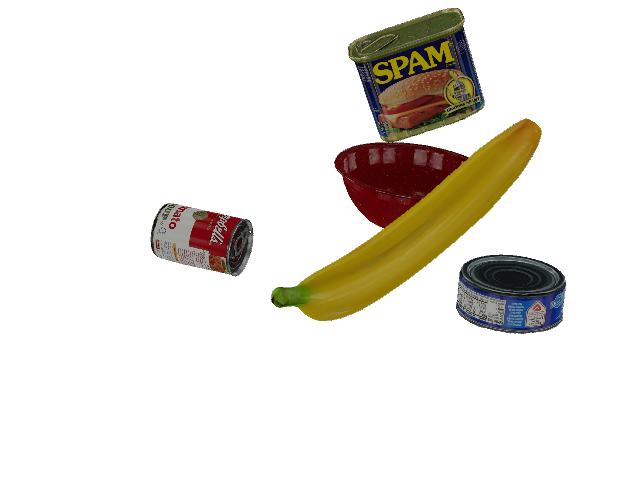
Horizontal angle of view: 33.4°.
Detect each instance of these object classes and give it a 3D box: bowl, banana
[{"bbox_3d":[0.093,-0.049,1.092,0.162,0.055,0.162,4,23,-2],"label":"bowl"},{"bbox_3d":[0.059,-0.004,0.673,0.197,0.037,0.069,-36,-12,-7],"label":"banana"}]

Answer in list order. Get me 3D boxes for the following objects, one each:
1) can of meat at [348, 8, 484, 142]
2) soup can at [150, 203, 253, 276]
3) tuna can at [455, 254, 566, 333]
[{"bbox_3d":[0.085,-0.142,0.923,0.102,0.084,0.057,-17,27,8],"label":"can of meat"},{"bbox_3d":[-0.138,-0.002,1.248,0.102,0.068,0.068,13,4,18],"label":"soup can"},{"bbox_3d":[0.153,0.041,0.857,0.086,0.034,0.086,2,21,-1],"label":"tuna can"}]
